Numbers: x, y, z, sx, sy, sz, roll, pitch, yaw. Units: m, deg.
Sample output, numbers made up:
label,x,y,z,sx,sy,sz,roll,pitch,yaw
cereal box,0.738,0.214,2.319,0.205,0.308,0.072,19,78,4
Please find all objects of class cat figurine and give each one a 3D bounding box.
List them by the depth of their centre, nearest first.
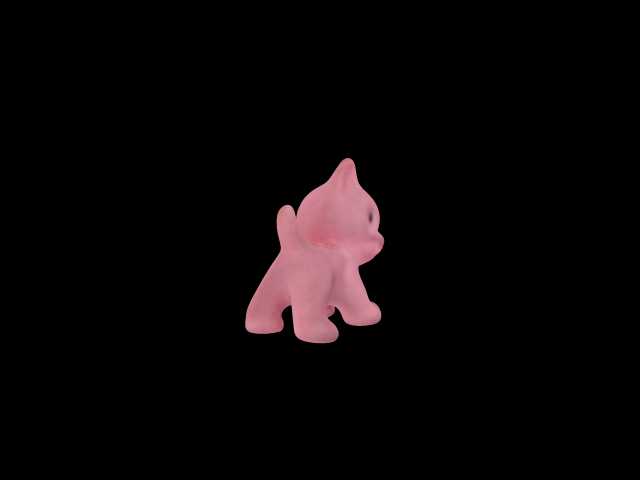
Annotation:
label,x,y,z,sx,sy,sz,roll,pitch,yaw
cat figurine,0.004,0.001,0.400,0.067,0.118,0.128,2,4,28
